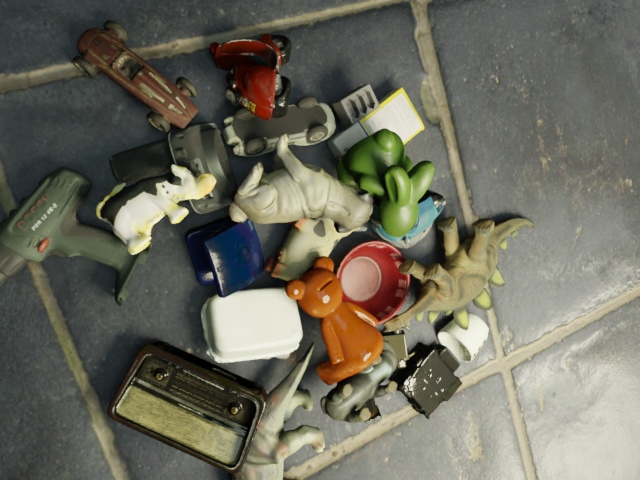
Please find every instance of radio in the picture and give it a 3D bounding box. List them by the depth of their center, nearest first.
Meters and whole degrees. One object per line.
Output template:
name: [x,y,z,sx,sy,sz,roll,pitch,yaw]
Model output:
radio: [-0.205,0.263,0.869,0.230,0.073,0.131,25,84,-3]

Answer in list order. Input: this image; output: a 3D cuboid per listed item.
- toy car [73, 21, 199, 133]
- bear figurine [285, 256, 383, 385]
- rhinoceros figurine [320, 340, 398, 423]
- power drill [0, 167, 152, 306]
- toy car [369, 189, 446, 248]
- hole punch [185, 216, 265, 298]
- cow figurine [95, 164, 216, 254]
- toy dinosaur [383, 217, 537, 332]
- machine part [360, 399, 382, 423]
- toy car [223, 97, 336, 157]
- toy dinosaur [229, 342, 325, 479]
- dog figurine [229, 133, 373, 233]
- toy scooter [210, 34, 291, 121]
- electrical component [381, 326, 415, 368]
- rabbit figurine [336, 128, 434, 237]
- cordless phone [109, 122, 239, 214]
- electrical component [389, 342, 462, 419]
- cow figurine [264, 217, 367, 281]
toy car: [-0.279,-0.249,0.821,0.202,0.053,0.089,38,76,-4]
bear figurine: [0.014,0.136,0.924,0.196,0.132,0.120,48,54,-2]
rhinoceros figurine: [0.081,0.253,0.971,0.073,0.112,0.190,51,52,0]
power drill: [-0.380,0.023,0.815,0.207,0.086,0.232,30,80,-15]
toy car: [0.162,-0.040,1.031,0.162,0.109,0.102,-26,129,-30]
hole punch: [-0.150,0.024,0.896,0.116,0.092,0.142,-23,110,-23]
cow figurine: [-0.241,-0.064,0.799,0.167,0.068,0.098,-42,96,-17]
toy dinosaur: [0.297,0.050,1.076,0.471,0.105,0.198,-36,124,-23]
machine part: [0.078,0.291,1.051,0.084,0.039,0.138,-31,104,-26]
toy car: [-0.069,-0.194,0.929,0.202,0.056,0.073,-15,77,-20]
toy dinosaur: [-0.098,0.384,0.947,0.192,0.131,0.404,0,88,-24]
dog figurine: [-0.028,-0.052,0.868,0.190,0.121,0.172,39,89,1]
toy scooter: [-0.116,-0.275,0.879,0.135,0.075,0.184,6,58,-12]
electrical component: [0.148,0.210,1.072,0.078,0.045,0.102,-13,98,7]
rabbit figurine: [0.127,-0.094,0.910,0.121,0.159,0.170,-16,81,-26]
cordless phone: [-0.233,-0.103,0.871,0.184,0.089,0.146,-19,103,-9]
electrical component: [0.223,0.279,1.101,0.134,0.058,0.114,-46,112,-12]
cow figurine: [-0.002,-0.003,0.964,0.127,0.086,0.195,29,86,-24]
